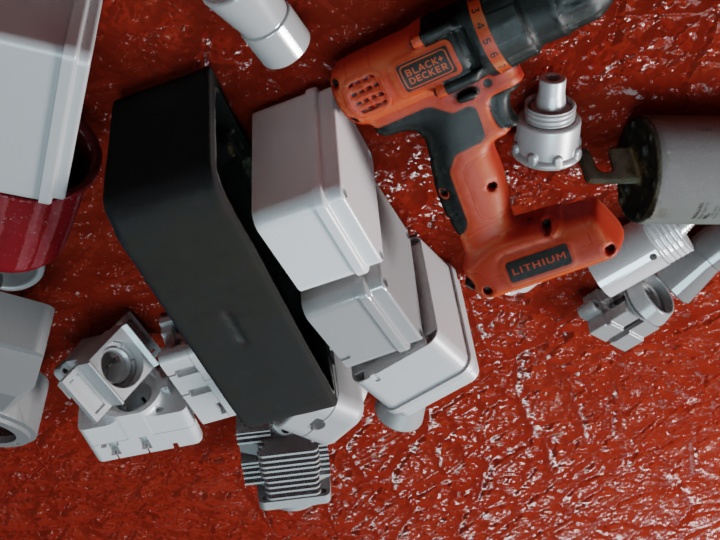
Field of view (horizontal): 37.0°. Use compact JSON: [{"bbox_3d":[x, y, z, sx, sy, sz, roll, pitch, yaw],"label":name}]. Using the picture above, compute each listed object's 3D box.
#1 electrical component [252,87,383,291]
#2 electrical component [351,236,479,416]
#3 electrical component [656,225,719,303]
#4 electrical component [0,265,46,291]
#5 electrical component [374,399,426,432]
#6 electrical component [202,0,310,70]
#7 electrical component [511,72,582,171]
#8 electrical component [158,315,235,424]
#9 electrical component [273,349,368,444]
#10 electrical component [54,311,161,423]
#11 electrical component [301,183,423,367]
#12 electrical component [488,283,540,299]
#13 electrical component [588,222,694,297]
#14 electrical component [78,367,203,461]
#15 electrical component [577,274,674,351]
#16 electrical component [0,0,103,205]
[{"bbox_3d":[-0.027,-0.054,0.690,0.057,0.113,0.078,-18,135,14],"label":"electrical component"},{"bbox_3d":[0.037,0.042,0.799,0.078,0.113,0.057,-31,129,22],"label":"electrical component"},{"bbox_3d":[0.267,-0.010,0.836,0.044,0.044,0.065,31,119,-34],"label":"electrical component"},{"bbox_3d":[-0.240,-0.019,0.738,0.055,0.047,0.055,-5,136,-5],"label":"electrical component"},{"bbox_3d":[0.043,0.100,0.913,0.044,0.044,0.065,8,129,-17],"label":"electrical component"},{"bbox_3d":[-0.058,-0.151,0.638,0.044,0.044,0.065,-24,139,15],"label":"electrical component"},{"bbox_3d":[0.126,-0.100,0.718,0.048,0.048,0.062,-5,127,-4],"label":"electrical component"},{"bbox_3d":[-0.115,0.073,0.851,0.056,0.050,0.089,-17,136,8],"label":"electrical component"},{"bbox_3d":[-0.033,0.085,0.844,0.059,0.095,0.054,26,126,-31],"label":"electrical component"},{"bbox_3d":[-0.197,0.075,0.824,0.064,0.081,0.042,-15,117,45],"label":"electrical component"},{"bbox_3d":[0.000,0.000,0.750,0.057,0.113,0.078,-21,135,16],"label":"electrical component"},{"bbox_3d":[0.116,-0.001,0.819,0.048,0.048,0.062,22,135,-28],"label":"electrical component"},{"bbox_3d":[0.216,-0.018,0.817,0.081,0.043,0.043,-32,131,22],"label":"electrical component"},{"bbox_3d":[-0.180,0.114,0.882,0.089,0.050,0.055,-11,137,3],"label":"electrical component"},{"bbox_3d":[0.218,0.031,0.867,0.066,0.048,0.055,26,134,-31],"label":"electrical component"},{"bbox_3d":[-0.182,-0.113,0.607,0.056,0.108,0.108,11,133,-16],"label":"electrical component"}]
